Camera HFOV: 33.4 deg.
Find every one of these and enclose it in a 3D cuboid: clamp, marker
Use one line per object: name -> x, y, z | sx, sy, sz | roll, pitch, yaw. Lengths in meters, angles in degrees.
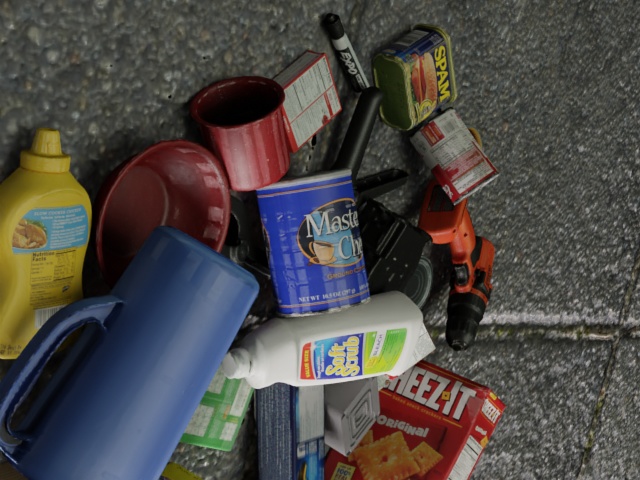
clamp -> -0.096, 0.022, 1.099 | 0.171, 0.039, 0.120 | 62, 38, -40
clamp -> 0.031, -0.052, 1.230 | 0.210, 0.036, 0.164 | -55, 146, -14
marker -> 0.031, -0.202, 1.182 | 0.020, 0.020, 0.121 | -52, 138, -23

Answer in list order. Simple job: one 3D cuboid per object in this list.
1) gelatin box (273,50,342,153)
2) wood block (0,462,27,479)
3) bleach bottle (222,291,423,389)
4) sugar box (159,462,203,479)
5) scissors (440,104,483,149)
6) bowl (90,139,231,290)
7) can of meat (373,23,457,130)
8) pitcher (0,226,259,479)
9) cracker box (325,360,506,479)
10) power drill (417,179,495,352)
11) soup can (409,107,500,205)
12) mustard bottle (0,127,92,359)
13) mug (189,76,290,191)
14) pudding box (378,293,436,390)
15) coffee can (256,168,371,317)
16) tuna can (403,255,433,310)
gelatin box -> -0.021, -0.148, 1.134 | 0.089, 0.030, 0.073 | -45, 134, -30
wood block -> -0.280, 0.318, 0.962 | 0.090, 0.091, 0.206 | -15, 116, -47
bleach bottle -> -0.001, 0.121, 1.172 | 0.250, 0.068, 0.103 | -9, 129, -40
sugar box -> -0.184, 0.276, 1.060 | 0.175, 0.093, 0.048 | -5, 108, -50
scissors -> 0.158, -0.139, 1.366 | 0.201, 0.016, 0.096 | 39, 74, -50
bowl -> -0.159, -0.020, 0.996 | 0.161, 0.055, 0.162 | -23, 122, -44
can of meat -> 0.110, -0.190, 1.255 | 0.083, 0.058, 0.102 | -37, 131, -33
pitcher -> -0.163, 0.108, 0.917 | 0.243, 0.145, 0.149 | -59, 174, -6
cracker box -> 0.111, 0.262, 1.357 | 0.213, 0.164, 0.072 | -60, 143, -14
power drill -> 0.178, 0.026, 1.390 | 0.187, 0.057, 0.184 | 66, 30, -42
soup can -> 0.163, -0.103, 1.303 | 0.068, 0.069, 0.102 | -31, 85, -40
mustard bottle -> -0.239, 0.000, 0.905 | 0.096, 0.058, 0.192 | -8, 111, -51
mug -> -0.073, -0.109, 1.050 | 0.117, 0.093, 0.081 | -84, 168, -51
pudding box -> 0.083, 0.133, 1.342 | 0.113, 0.039, 0.090 | -36, 133, -9
coffee can -> -0.007, 0.001, 1.119 | 0.102, 0.103, 0.140 | -15, 97, -47
tuna can -> 0.108, 0.056, 1.373 | 0.085, 0.034, 0.086 | -23, 122, -44
